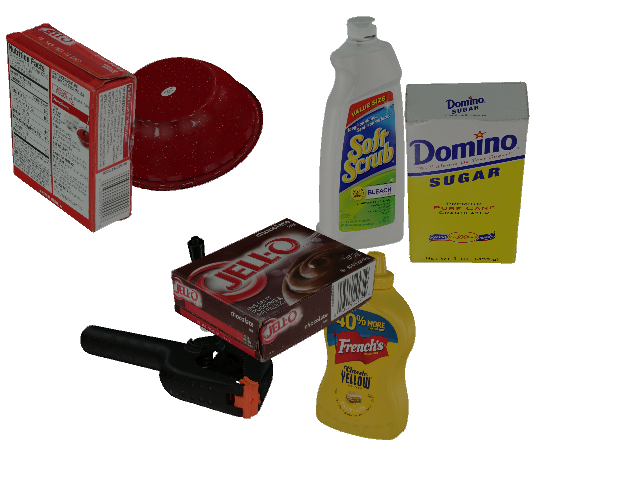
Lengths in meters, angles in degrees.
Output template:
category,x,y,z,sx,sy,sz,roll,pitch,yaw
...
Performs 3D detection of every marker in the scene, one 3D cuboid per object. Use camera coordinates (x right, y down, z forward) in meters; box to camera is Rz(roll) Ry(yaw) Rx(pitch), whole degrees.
category,x,y,z,sx,sy,sz,roll,pitch,yaw
marker,-0.135,0.049,1.210,0.020,0.121,0.020,-4,30,2

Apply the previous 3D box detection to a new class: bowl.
category,x,y,z,sx,sy,sz,roll,pitch,yaw
bowl,-0.138,-0.123,1.008,0.162,0.162,0.055,0,-40,10

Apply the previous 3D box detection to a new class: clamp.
category,x,y,z,sx,sy,sz,roll,pitch,yaw
clamp,-0.093,0.100,0.915,0.164,0.036,0.210,-8,16,-33

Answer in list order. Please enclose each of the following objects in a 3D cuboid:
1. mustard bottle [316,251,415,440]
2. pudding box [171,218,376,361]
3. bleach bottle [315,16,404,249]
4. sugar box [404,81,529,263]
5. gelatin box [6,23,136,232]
category,x,y,z,sx,sy,sz,roll,pitch,yaw
mustard bottle,0.050,0.105,1.108,0.096,0.192,0.058,11,15,26
pudding box,-0.031,0.031,0.731,0.090,0.039,0.113,25,36,37
bleach bottle,0.040,-0.116,1.166,0.102,0.251,0.068,-8,25,-10
sugar box,0.116,-0.049,0.858,0.093,0.048,0.176,0,-36,7
gelatin box,-0.132,-0.060,0.567,0.073,0.089,0.030,32,40,30
